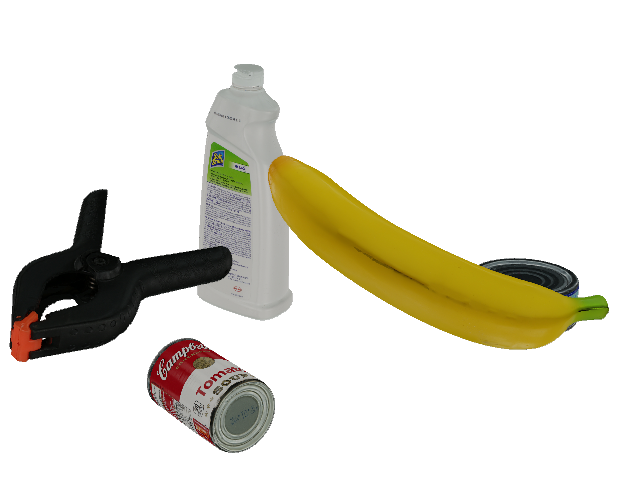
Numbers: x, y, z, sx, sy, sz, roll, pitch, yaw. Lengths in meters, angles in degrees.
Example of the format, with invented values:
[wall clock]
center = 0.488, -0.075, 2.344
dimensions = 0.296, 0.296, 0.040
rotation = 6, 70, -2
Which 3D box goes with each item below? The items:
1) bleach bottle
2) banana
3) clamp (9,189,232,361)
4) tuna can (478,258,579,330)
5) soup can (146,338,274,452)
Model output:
[bleach bottle]
center = -0.072, -0.051, 1.082
dimensions = 0.103, 0.251, 0.068
rotation = 17, 25, 26
[banana]
center = 0.043, 0.009, 0.541
dimensions = 0.198, 0.037, 0.069
rotation = 27, 20, 19
[clamp]
center = -0.153, 0.020, 0.712
dimensions = 0.120, 0.039, 0.171
rotation = 25, 33, 25
[tuna can]
center = 0.157, 0.043, 0.831
dimensions = 0.086, 0.034, 0.086
rotation = 0, 19, 0
[soup can]
center = -0.096, 0.134, 0.926
dimensions = 0.068, 0.068, 0.102
rotation = 0, 16, -41
